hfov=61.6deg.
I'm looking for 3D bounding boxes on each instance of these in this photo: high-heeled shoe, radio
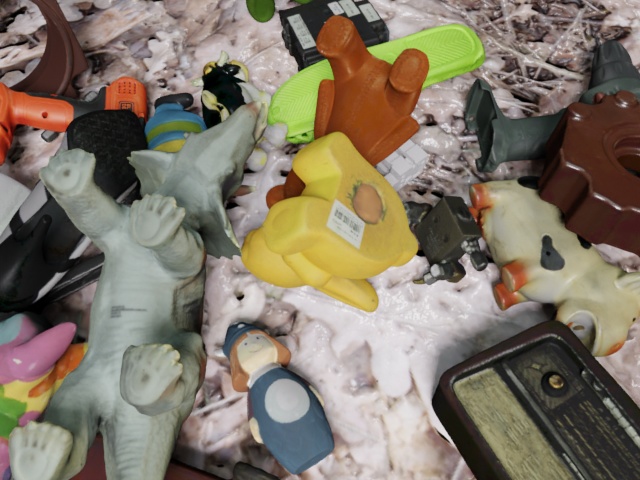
[{"bbox_3d":[-0.258,-0.033,0.553,0.086,0.145,0.249,34,35,-17],"label":"high-heeled shoe"},{"bbox_3d":[0.204,0.186,0.422,0.131,0.073,0.230,-26,61,-12],"label":"radio"}]

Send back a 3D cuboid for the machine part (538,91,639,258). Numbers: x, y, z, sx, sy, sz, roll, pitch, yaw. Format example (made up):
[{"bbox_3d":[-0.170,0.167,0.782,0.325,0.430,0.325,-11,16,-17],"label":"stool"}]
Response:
[{"bbox_3d":[0.294,-0.061,0.495,0.179,0.056,0.179,2,54,-3],"label":"machine part"}]

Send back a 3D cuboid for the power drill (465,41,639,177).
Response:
[{"bbox_3d":[0.281,-0.145,0.628,0.207,0.086,0.232,2,61,-5],"label":"power drill"}]

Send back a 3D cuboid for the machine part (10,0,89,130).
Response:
[{"bbox_3d":[-0.402,-0.230,0.638,0.201,0.201,0.087,-33,57,-16],"label":"machine part"}]

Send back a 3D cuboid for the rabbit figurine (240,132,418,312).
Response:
[{"bbox_3d":[-0.001,-0.002,0.517,0.162,0.173,0.122,29,53,-32],"label":"rabbit figurine"}]

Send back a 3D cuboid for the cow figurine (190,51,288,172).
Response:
[{"bbox_3d":[-0.109,-0.165,0.631,0.068,0.098,0.167,-42,52,20],"label":"cow figurine"}]

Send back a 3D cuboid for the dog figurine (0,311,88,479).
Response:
[{"bbox_3d":[-0.258,0.163,0.426,0.219,0.108,0.192,-41,67,-12],"label":"dog figurine"}]

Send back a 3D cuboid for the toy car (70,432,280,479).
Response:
[{"bbox_3d":[-0.123,0.208,0.438,0.202,0.053,0.089,12,64,15],"label":"toy car"}]

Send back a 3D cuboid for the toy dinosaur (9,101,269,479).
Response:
[{"bbox_3d":[-0.133,0.068,0.426,0.131,0.192,0.404,4,76,10],"label":"toy dinosaur"}]

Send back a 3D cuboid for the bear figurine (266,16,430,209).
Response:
[{"bbox_3d":[0.019,-0.102,0.555,0.120,0.132,0.196,32,87,14],"label":"bear figurine"}]

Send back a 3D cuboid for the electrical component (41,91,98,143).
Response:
[{"bbox_3d":[-0.310,-0.154,0.693,0.063,0.021,0.094,26,62,18],"label":"electrical component"}]

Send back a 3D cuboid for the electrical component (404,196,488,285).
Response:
[{"bbox_3d":[0.121,0.000,0.550,0.045,0.078,0.102,-2,61,-27],"label":"electrical component"}]

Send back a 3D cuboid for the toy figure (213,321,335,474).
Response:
[{"bbox_3d":[-0.043,0.130,0.484,0.064,0.057,0.155,-2,45,-45],"label":"toy figure"}]

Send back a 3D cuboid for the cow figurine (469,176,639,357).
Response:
[{"bbox_3d":[0.231,0.021,0.521,0.127,0.085,0.195,-16,58,1],"label":"cow figurine"}]

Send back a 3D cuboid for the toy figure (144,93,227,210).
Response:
[{"bbox_3d":[-0.160,-0.082,0.608,0.089,0.082,0.180,-22,63,3],"label":"toy figure"}]

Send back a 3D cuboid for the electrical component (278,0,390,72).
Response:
[{"bbox_3d":[0.023,-0.273,0.728,0.134,0.058,0.115,-17,61,-7],"label":"electrical component"}]

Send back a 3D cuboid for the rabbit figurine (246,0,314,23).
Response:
[{"bbox_3d":[-0.053,-0.377,0.733,0.170,0.159,0.121,-25,100,-44],"label":"rabbit figurine"}]

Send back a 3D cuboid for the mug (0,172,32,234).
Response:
[{"bbox_3d":[-0.379,-0.021,0.584,0.110,0.080,0.107,9,65,25],"label":"mug"}]
